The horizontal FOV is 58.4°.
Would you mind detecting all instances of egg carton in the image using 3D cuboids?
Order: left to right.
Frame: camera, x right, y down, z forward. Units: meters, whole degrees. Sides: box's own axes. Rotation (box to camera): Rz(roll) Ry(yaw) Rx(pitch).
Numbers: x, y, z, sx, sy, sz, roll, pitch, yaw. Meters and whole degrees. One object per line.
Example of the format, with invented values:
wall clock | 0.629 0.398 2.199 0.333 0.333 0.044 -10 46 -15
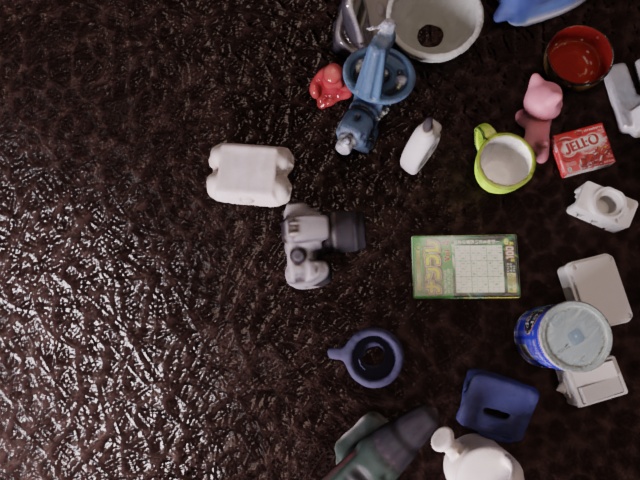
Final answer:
egg carton | -0.120 -0.112 0.990 0.150 0.069 0.107 4 81 4

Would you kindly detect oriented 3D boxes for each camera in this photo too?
camera | 0.009 0.003 0.947 0.136 0.101 0.143 -5 80 3

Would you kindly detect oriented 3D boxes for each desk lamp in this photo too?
desk lamp | 0.554 -0.232 0.899 0.118 0.213 0.203 -13 80 1

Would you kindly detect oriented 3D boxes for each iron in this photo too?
iron | 0.416 -0.474 0.985 0.258 0.141 0.118 -19 80 0

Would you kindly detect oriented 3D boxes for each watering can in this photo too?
watering can | 0.235 0.344 0.829 0.172 0.194 0.101 20 82 7

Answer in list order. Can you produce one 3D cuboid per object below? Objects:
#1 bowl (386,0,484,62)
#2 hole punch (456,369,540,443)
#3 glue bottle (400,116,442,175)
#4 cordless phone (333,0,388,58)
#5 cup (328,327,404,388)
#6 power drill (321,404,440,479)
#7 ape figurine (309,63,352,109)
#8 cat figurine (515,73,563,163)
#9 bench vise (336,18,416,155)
bowl | 0.199 -0.382 1.015 0.167 0.075 0.167 -1 80 3
hole punch | 0.276 0.261 0.893 0.108 0.091 0.101 15 82 6
glue bottle | 0.168 -0.164 0.930 0.037 0.173 0.078 38 85 9
cordless phone | 0.073 -0.397 0.969 0.094 0.185 0.148 13 81 6
cup | 0.072 0.186 0.916 0.117 0.095 0.092 4 81 4
power drill | 0.074 0.314 0.836 0.230 0.208 0.075 -43 80 -4
ape figurine | 0.021 -0.277 0.998 0.077 0.092 0.076 16 82 6
cat figurine | 0.368 -0.206 0.954 0.067 0.118 0.128 5 81 4
bench vise | 0.092 -0.241 0.923 0.121 0.220 0.207 7 81 5
